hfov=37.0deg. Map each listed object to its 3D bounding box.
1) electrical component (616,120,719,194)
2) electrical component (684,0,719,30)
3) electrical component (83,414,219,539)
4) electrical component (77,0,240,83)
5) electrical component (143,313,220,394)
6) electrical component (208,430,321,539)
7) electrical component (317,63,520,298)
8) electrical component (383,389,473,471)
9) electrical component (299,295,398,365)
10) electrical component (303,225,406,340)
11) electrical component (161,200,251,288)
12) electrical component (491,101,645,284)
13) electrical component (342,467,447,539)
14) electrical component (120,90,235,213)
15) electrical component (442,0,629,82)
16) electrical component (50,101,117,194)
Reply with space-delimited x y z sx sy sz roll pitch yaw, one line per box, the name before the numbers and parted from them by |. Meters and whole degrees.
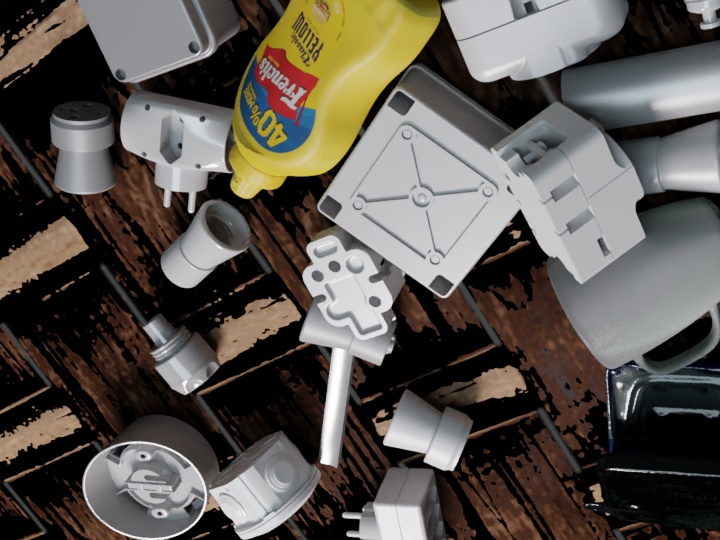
electrical component | 0.187 -0.065 0.653 0.065 0.044 0.044 -5 115 27
electrical component | 0.188 -0.173 0.594 0.040 0.040 0.078 -9 114 23
electrical component | -0.169 0.171 0.888 0.099 0.064 0.099 8 119 15
electrical component | -0.138 -0.185 0.691 0.078 0.057 0.113 -14 112 25
electrical component | -0.142 0.062 0.833 0.043 0.043 0.062 -32 102 30
electrical component | -0.075 0.169 0.846 0.080 0.080 0.051 -34 97 30
electrical component | 0.047 -0.057 0.696 0.109 0.056 0.108 35 123 -1
electrical component | 0.051 0.119 0.795 0.055 0.045 0.045 23 122 6
electrical component | -0.006 0.042 0.777 0.065 0.044 0.044 22 122 2
electrical component | 0.000 0.000 0.742 0.058 0.057 0.078 -21 108 27
electrical component | -0.115 -0.016 0.784 0.044 0.044 0.065 46 127 -8
electrical component | 0.126 -0.047 0.627 0.056 0.050 0.089 -36 127 -2
electrical component | 0.023 0.202 0.848 0.076 0.047 0.083 -2 116 20
electrical component | -0.123 -0.079 0.748 0.077 0.043 0.079 13 112 12
electrical component | 0.104 -0.150 0.628 0.095 0.053 0.059 -17 110 26
electrical component | -0.198 -0.088 0.772 0.045 0.045 0.055 12 120 13
